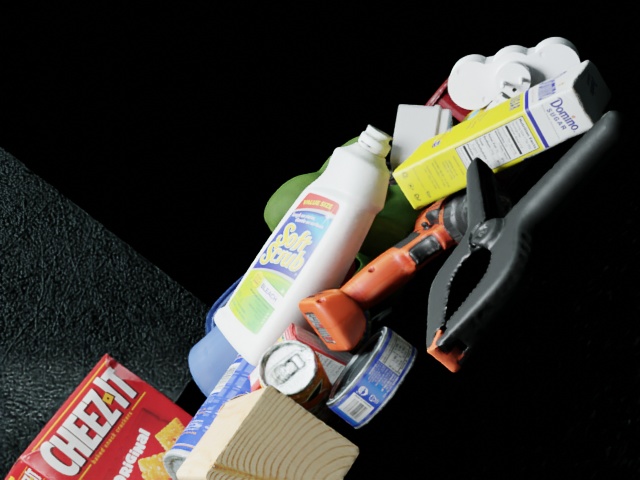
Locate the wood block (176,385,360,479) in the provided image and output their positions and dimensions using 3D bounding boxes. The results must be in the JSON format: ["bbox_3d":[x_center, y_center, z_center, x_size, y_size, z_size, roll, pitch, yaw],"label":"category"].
[{"bbox_3d":[-0.052,0.191,0.904,0.090,0.091,0.206,-54,4,-18],"label":"wood block"}]

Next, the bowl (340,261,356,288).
[{"bbox_3d":[0.008,0.052,1.260,0.162,0.055,0.162,-177,90,-82],"label":"bowl"}]

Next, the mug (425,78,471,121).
[{"bbox_3d":[0.183,-0.166,1.499,0.093,0.081,0.117,-53,4,-17],"label":"mug"}]

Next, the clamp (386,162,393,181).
[{"bbox_3d":[0.024,-0.039,1.341,0.172,0.039,0.120,-17,25,36],"label":"clamp"}]

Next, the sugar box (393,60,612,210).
[{"bbox_3d":[0.156,-0.090,0.914,0.176,0.048,0.093,-28,10,31],"label":"sugar box"}]

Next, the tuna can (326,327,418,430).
[{"bbox_3d":[0.043,0.116,0.900,0.086,0.033,0.086,-52,4,4],"label":"tuna can"}]

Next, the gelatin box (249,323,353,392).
[{"bbox_3d":[-0.011,0.128,1.010,0.073,0.089,0.030,-52,26,20],"label":"gelatin box"}]

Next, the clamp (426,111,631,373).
[{"bbox_3d":[0.136,-0.002,0.764,0.165,0.036,0.209,-25,32,53],"label":"clamp"}]

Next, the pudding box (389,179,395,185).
[{"bbox_3d":[0.100,-0.043,1.412,0.113,0.039,0.090,-11,-35,-55],"label":"pudding box"}]

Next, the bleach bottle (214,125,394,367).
[{"bbox_3d":[-0.007,0.001,1.034,0.251,0.068,0.103,-61,39,12],"label":"bleach bottle"}]

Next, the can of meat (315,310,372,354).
[{"bbox_3d":[-0.005,0.101,1.128,0.102,0.083,0.057,-48,37,43],"label":"can of meat"}]

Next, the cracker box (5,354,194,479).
[{"bbox_3d":[-0.190,0.246,1.120,0.072,0.213,0.164,-50,4,43],"label":"cracker box"}]

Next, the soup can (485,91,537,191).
[{"bbox_3d":[0.166,-0.082,1.018,0.102,0.068,0.068,-51,4,9],"label":"soup can"}]

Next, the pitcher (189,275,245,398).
[{"bbox_3d":[-0.060,0.109,1.429,0.243,0.149,0.145,-47,4,23],"label":"pitcher"}]

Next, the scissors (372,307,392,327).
[{"bbox_3d":[0.025,0.122,1.184,0.096,0.016,0.202,-50,2,-15],"label":"scissors"}]

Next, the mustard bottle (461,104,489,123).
[{"bbox_3d":[0.171,-0.096,1.157,0.191,0.058,0.096,-59,-8,-63],"label":"mustard bottle"}]

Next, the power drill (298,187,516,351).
[{"bbox_3d":[0.077,0.023,0.938,0.187,0.057,0.184,-36,0,-12],"label":"power drill"}]

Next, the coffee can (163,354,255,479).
[{"bbox_3d":[-0.078,0.196,1.084,0.140,0.103,0.103,-54,4,-32],"label":"coffee can"}]
